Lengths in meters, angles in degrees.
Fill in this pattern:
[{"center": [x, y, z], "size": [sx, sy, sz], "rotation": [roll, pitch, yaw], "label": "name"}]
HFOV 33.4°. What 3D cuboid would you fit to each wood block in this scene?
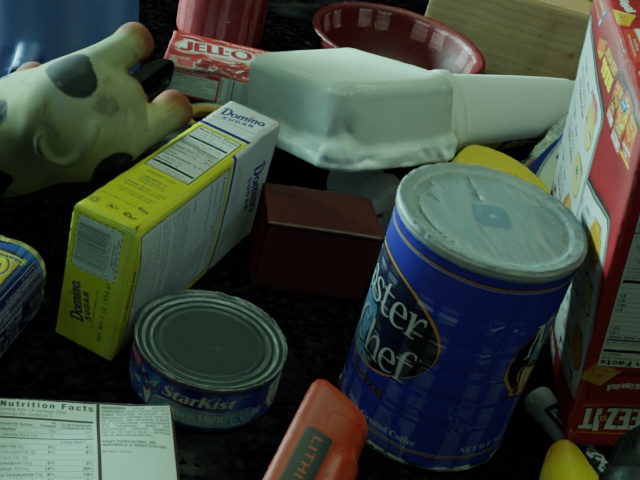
[{"center": [0.211, -0.217, 1.091], "size": [0.206, 0.090, 0.090], "rotation": [17, 31, 4], "label": "wood block"}]

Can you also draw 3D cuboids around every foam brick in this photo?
[{"center": [-0.005, 0.001, 0.705], "size": [0.078, 0.051, 0.053], "rotation": [8, 32, -12], "label": "foam brick"}]

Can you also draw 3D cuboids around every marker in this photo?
[{"center": [0.156, 0.130, 0.605], "size": [0.020, 0.020, 0.121], "rotation": [-4, 37, -28], "label": "marker"}]

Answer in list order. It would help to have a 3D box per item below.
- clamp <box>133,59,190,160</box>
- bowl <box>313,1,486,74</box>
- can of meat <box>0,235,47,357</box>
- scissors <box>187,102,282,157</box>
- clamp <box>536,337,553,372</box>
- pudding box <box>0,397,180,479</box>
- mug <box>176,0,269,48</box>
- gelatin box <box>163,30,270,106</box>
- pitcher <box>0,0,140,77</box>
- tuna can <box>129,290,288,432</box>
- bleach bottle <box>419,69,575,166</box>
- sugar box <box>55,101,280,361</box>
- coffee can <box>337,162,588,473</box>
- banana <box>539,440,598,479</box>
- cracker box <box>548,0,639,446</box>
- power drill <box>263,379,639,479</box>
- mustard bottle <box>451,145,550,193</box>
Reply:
[{"center": [-0.163, -0.086, 0.777], "size": [0.209, 0.036, 0.165], "rotation": [-9, 35, -25], "label": "clamp"}, {"center": [0.066, -0.160, 0.975], "size": [0.162, 0.055, 0.162], "rotation": [11, 33, -7], "label": "bowl"}, {"center": [-0.209, 0.031, 0.570], "size": [0.102, 0.057, 0.084], "rotation": [18, 31, 3], "label": "can of meat"}, {"center": [-0.029, -0.094, 0.872], "size": [0.201, 0.016, 0.096], "rotation": [-18, 45, -41], "label": "scissors"}, {"center": [0.232, 0.092, 0.677], "size": [0.120, 0.039, 0.172], "rotation": [-24, 47, -37], "label": "clamp"}, {"center": [-0.110, 0.123, 0.489], "size": [0.090, 0.039, 0.113], "rotation": [5, 32, -15], "label": "pudding box"}, {"center": [-0.082, -0.232, 0.997], "size": [0.093, 0.082, 0.117], "rotation": [26, 34, 17], "label": "mug"}, {"center": [-0.089, -0.145, 0.911], "size": [0.089, 0.030, 0.073], "rotation": [12, 32, -5], "label": "gelatin box"}, {"center": [-0.199, -0.252, 0.831], "size": [0.144, 0.243, 0.149], "rotation": [-14, 36, -35], "label": "pitcher"}, {"center": [-0.063, 0.067, 0.597], "size": [0.086, 0.034, 0.086], "rotation": [11, 33, -7], "label": "tuna can"}, {"center": [0.171, -0.107, 0.905], "size": [0.250, 0.068, 0.103], "rotation": [-8, -4, -34], "label": "bleach bottle"}, {"center": [-0.089, -0.012, 0.652], "size": [0.048, 0.093, 0.176], "rotation": [25, 33, 10], "label": "sugar box"}, {"center": [0.074, 0.043, 0.591], "size": [0.102, 0.140, 0.103], "rotation": [11, 33, -7], "label": "coffee can"}, {"center": [0.158, 0.176, 0.522], "size": [0.069, 0.037, 0.198], "rotation": [-3, 36, -35], "label": "banana"}, {"center": [0.179, -0.014, 0.600], "size": [0.072, 0.214, 0.164], "rotation": [4, 38, 2], "label": "cracker box"}, {"center": [0.068, 0.134, 0.485], "size": [0.188, 0.057, 0.184], "rotation": [21, 54, 15], "label": "power drill"}, {"center": [0.100, 0.004, 0.735], "size": [0.096, 0.058, 0.191], "rotation": [42, 38, 4], "label": "mustard bottle"}]
